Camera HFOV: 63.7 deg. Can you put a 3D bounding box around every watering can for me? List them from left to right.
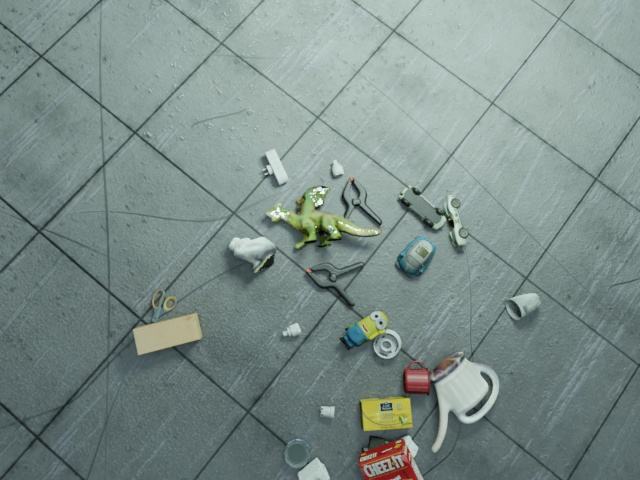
[{"bbox_3d":[0.458,0.534,1.760,0.351,0.102,0.225,-35,82,-18],"label":"watering can"}]

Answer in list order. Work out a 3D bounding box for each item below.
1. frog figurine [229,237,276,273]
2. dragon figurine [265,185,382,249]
[{"bbox_3d":[-0.242,0.029,1.848,0.161,0.120,0.139,41,47,15],"label":"frog figurine"},{"bbox_3d":[0.006,-0.095,1.891,0.410,0.120,0.247,-8,70,-1],"label":"dragon figurine"}]
